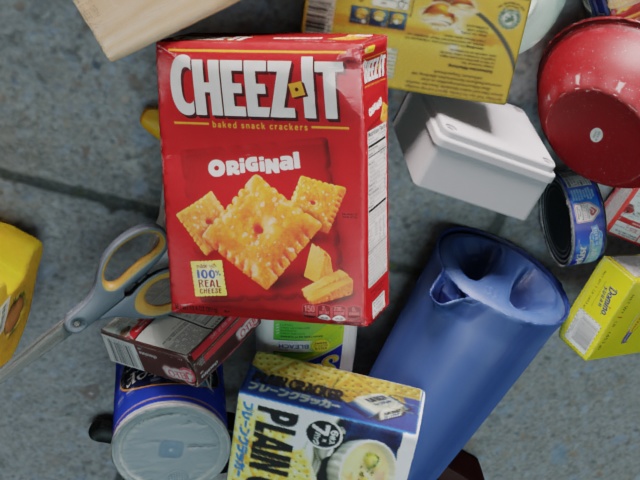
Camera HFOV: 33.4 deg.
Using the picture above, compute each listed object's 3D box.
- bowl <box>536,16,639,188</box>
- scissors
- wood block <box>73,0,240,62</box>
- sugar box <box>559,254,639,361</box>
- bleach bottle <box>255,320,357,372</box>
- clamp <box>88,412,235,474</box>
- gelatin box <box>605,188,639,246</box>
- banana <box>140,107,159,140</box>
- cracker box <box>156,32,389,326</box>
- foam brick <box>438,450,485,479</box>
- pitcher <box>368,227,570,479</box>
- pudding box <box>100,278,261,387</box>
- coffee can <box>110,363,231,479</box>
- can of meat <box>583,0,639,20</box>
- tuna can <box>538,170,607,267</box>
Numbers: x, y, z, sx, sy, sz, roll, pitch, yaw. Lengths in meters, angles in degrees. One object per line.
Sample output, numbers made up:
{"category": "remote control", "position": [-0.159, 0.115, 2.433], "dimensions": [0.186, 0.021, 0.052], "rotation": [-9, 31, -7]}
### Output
{"category": "bowl", "position": [0.237, -0.098, 0.867], "dimensions": [0.162, 0.055, 0.162], "rotation": [28, 142, 23]}
{"category": "scissors", "position": [-0.185, 0.071, 0.898], "dimensions": [0.096, 0.016, 0.202], "rotation": [34, 103, -32]}
{"category": "wood block", "position": [-0.082, -0.224, 0.776], "dimensions": [0.206, 0.091, 0.090], "rotation": [-24, 122, 7]}
{"category": "sugar box", "position": [0.308, 0.060, 0.997], "dimensions": [0.175, 0.048, 0.093], "rotation": [0, 126, -39]}
{"category": "bleach bottle", "position": [-0.009, 0.127, 1.025], "dimensions": [0.102, 0.068, 0.251], "rotation": [-3, 124, -2]}
{"category": "clamp", "position": [-0.141, 0.200, 1.052], "dimensions": [0.172, 0.039, 0.120], "rotation": [-26, 126, 23]}
{"category": "gelatin box", "position": [0.310, -0.036, 0.988], "dimensions": [0.073, 0.030, 0.089], "rotation": [19, 117, -21]}
{"category": "banana", "position": [-0.048, -0.097, 0.896], "dimensions": [0.197, 0.037, 0.069], "rotation": [-13, 105, -2]}
{"category": "cracker box", "position": [-0.034, -0.046, 0.809], "dimensions": [0.164, 0.072, 0.214], "rotation": [4, 107, 18]}
{"category": "foam brick", "position": [0.129, 0.248, 1.127], "dimensions": [0.078, 0.051, 0.053], "rotation": [33, 112, -25]}
{"category": "pitcher", "position": [0.126, 0.118, 1.010], "dimensions": [0.149, 0.145, 0.243], "rotation": [23, 120, -8]}
{"category": "pudding box", "position": [-0.122, 0.077, 0.930], "dimensions": [0.114, 0.089, 0.039], "rotation": [12, 131, 36]}
{"category": "coffee can", "position": [-0.136, 0.144, 0.969], "dimensions": [0.102, 0.140, 0.103], "rotation": [-4, 122, -6]}
{"category": "can of meat", "position": [0.257, -0.214, 0.854], "dimensions": [0.102, 0.057, 0.084], "rotation": [-24, 124, 7]}
{"category": "tuna can", "position": [0.225, -0.020, 0.952], "dimensions": [0.033, 0.086, 0.086], "rotation": [-9, 123, -5]}
